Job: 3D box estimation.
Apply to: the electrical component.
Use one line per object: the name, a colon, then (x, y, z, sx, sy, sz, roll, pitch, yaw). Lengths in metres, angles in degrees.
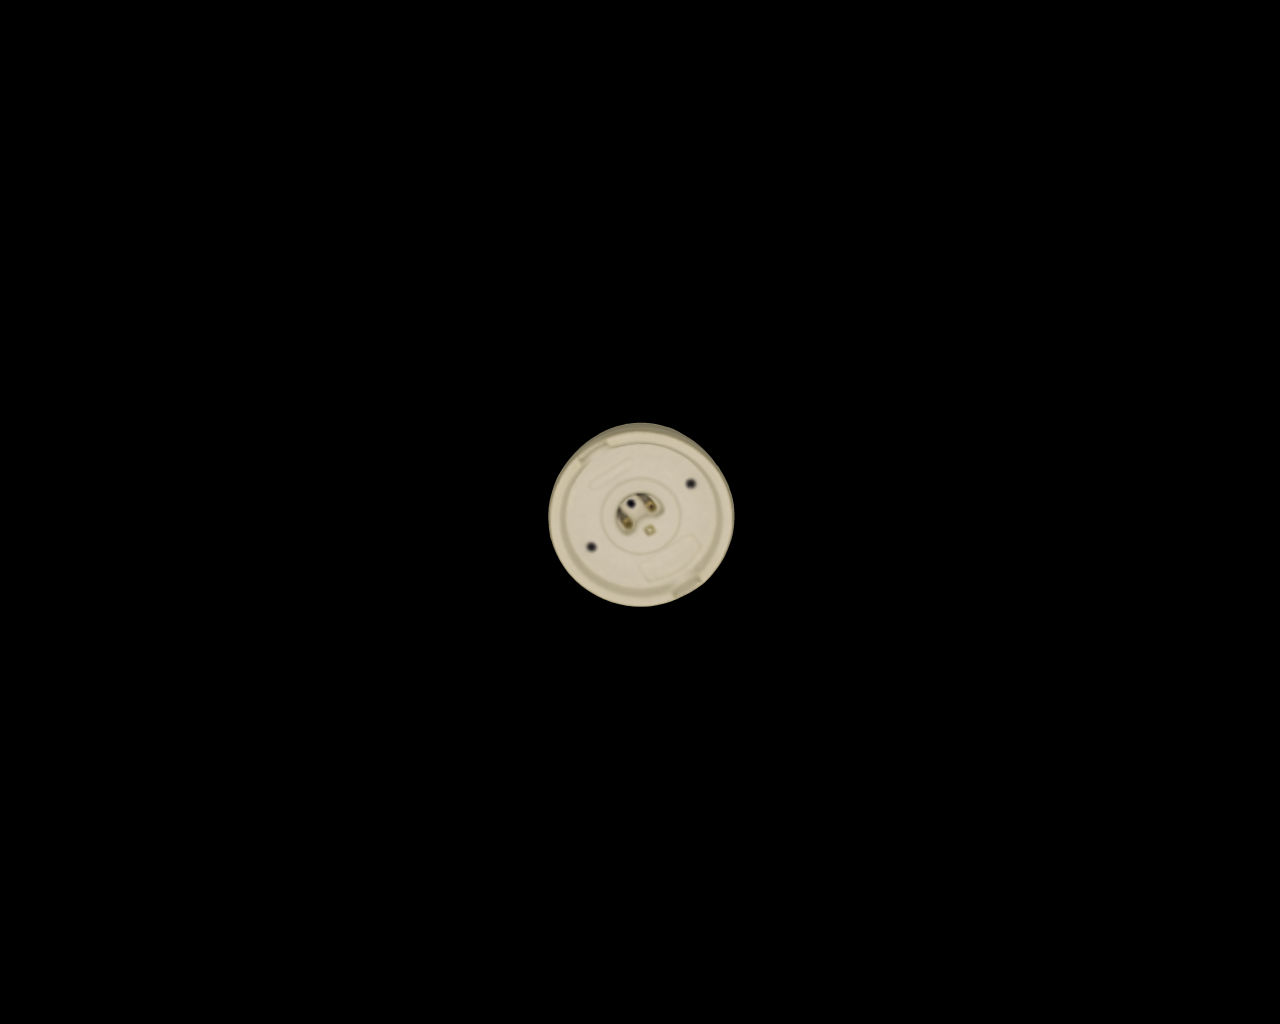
electrical component: (0.001, -0.003, 0.650, 0.108, 0.108, 0.060, 0, 16, 0)
